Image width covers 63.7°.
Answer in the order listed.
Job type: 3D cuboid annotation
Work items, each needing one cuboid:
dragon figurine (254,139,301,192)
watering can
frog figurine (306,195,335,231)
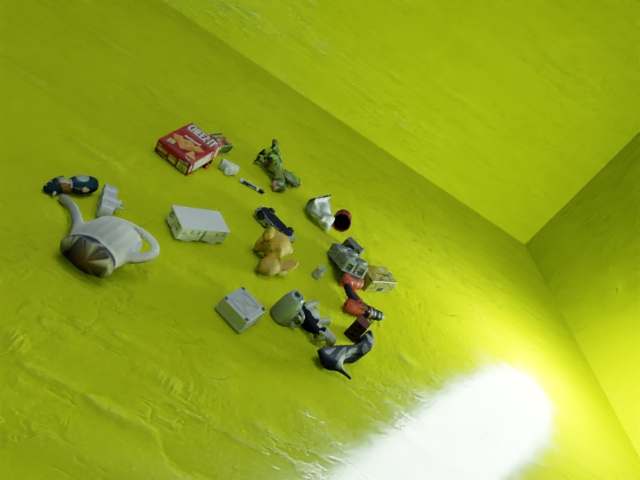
[{"bbox_3d":[-0.183,-0.344,2.468,0.240,0.121,0.419,49,25,-16],"label":"dragon figurine"},{"bbox_3d":[-0.613,-0.013,1.396,0.348,0.102,0.228,24,26,4],"label":"watering can"},{"bbox_3d":[0.007,-0.117,2.330,0.138,0.122,0.160,-9,87,-66],"label":"frog figurine"}]
